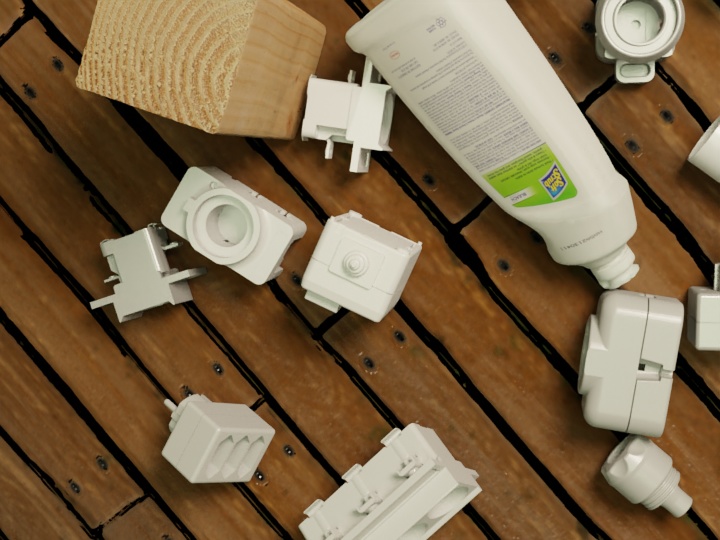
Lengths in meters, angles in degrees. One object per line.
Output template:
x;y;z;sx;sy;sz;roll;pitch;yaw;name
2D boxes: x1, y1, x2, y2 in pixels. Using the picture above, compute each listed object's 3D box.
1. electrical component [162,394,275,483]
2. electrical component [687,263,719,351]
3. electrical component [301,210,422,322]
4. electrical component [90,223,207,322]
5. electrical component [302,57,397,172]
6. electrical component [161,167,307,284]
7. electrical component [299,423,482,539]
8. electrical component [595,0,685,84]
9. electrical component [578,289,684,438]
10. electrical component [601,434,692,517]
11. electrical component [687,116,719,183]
-0.117;0.119;0.809;0.077;0.066;0.047;34;102;34;electrical component
0.263;0.015;0.741;0.066;0.047;0.076;1;96;9;electrical component
0.000;0.000;0.757;0.062;0.096;0.061;25;100;6;electrical component
-0.163;0.001;0.812;0.081;0.042;0.063;-18;89;10;electrical component
-0.007;-0.113;0.775;0.064;0.042;0.081;10;96;10;electrical component
-0.093;-0.034;0.789;0.089;0.056;0.050;32;100;5;electrical component
0.019;0.173;0.785;0.121;0.079;0.063;-44;59;11;electrical component
0.188;-0.168;0.729;0.058;0.057;0.078;0;96;9;electrical component
0.187;0.064;0.755;0.059;0.054;0.095;9;97;8;electrical component
0.207;0.149;0.766;0.062;0.043;0.043;40;100;2;electrical component
0.270;-0.069;0.733;0.081;0.043;0.043;36;100;4;electrical component
